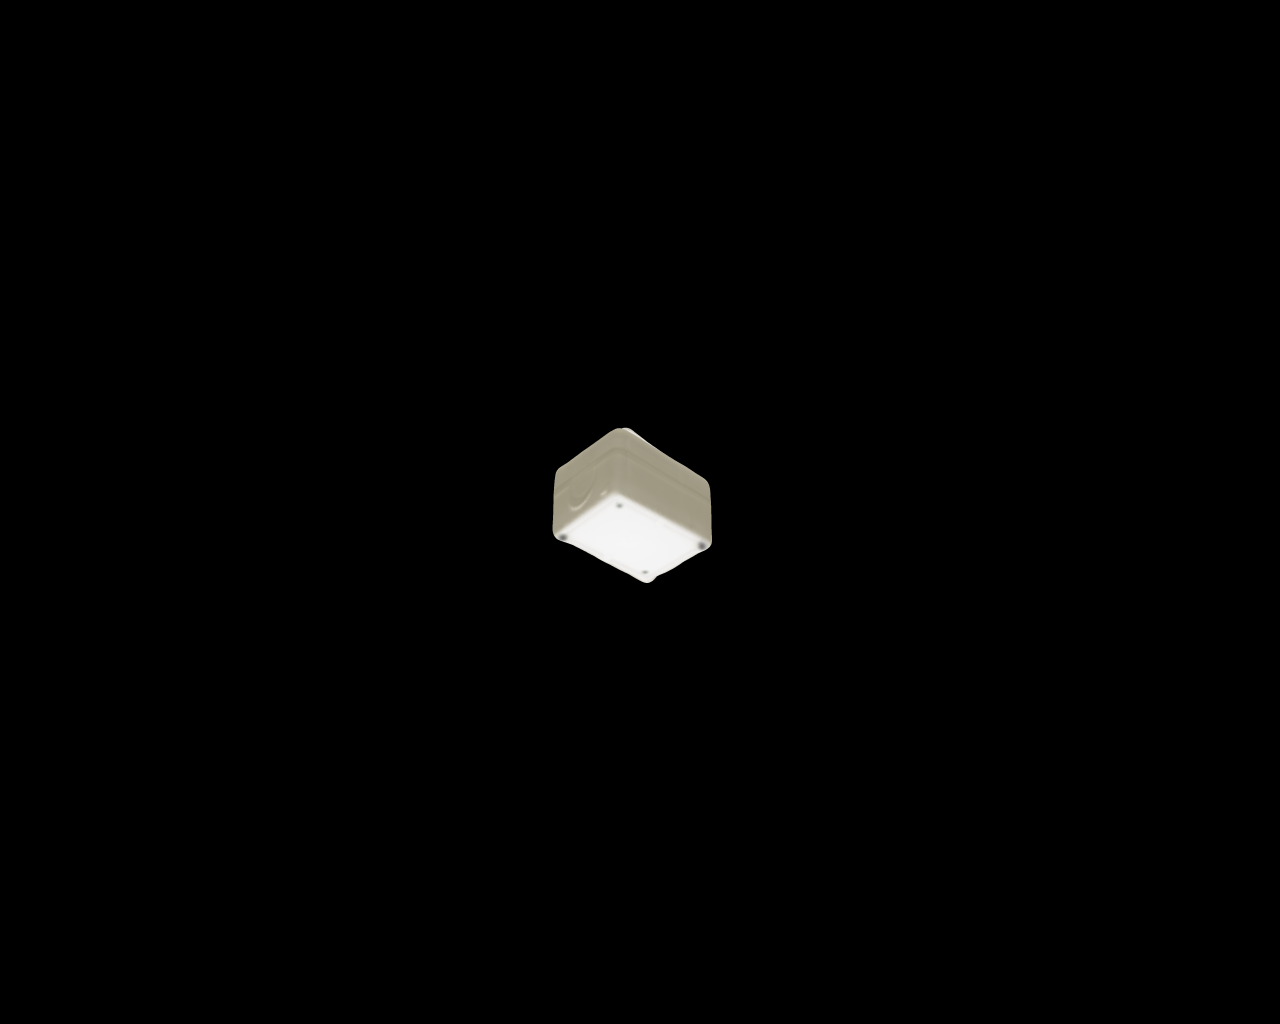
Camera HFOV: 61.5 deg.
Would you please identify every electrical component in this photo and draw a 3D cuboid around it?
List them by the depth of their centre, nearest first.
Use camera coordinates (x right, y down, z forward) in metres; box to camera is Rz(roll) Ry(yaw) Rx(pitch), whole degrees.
[{"bbox_3d":[0.001,-0.003,0.650,0.096,0.061,0.061,29,-46,-33],"label":"electrical component"}]
